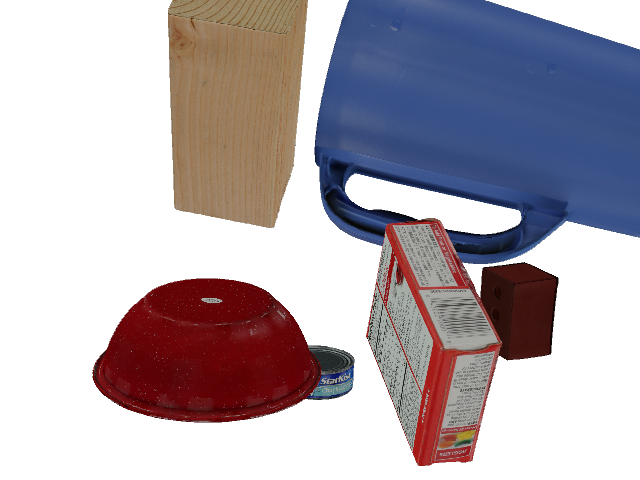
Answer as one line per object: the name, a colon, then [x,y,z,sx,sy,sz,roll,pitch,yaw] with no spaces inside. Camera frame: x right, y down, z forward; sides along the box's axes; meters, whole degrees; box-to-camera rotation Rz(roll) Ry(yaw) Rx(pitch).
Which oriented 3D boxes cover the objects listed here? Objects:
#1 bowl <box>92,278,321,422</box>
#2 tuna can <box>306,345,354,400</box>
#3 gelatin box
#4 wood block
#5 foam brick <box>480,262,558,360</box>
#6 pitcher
bowl: [-0.078,0.067,0.748,0.162,0.055,0.162,3,17,-1]
tuna can: [-0.005,0.146,1.184,0.086,0.034,0.086,2,14,-1]
gelatin box: [0.049,0.045,0.485,0.030,0.073,0.089,-4,38,-13]
wood block: [-0.067,-0.117,0.863,0.091,0.090,0.206,11,-42,5]
foam brick: [0.183,0.065,0.995,0.051,0.078,0.053,-7,19,-26]
pitcher: [0.121,-0.070,0.669,0.243,0.149,0.145,17,30,7]
